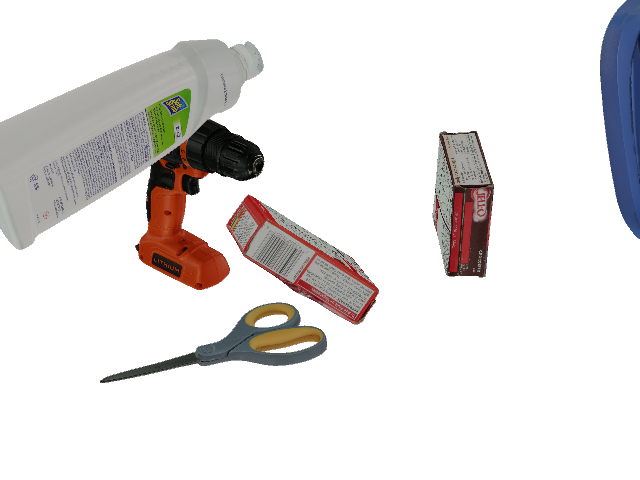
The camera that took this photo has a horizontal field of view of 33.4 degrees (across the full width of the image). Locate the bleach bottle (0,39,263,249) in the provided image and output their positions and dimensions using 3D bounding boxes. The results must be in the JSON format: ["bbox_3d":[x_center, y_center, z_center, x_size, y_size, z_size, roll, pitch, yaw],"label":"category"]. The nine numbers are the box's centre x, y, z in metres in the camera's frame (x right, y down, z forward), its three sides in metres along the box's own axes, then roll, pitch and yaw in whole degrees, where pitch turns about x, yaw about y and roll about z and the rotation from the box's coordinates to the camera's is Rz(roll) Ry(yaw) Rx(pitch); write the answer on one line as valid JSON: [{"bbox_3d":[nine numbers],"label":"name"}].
[{"bbox_3d":[-0.157,-0.093,0.873,0.250,0.068,0.102,-30,-29,-22],"label":"bleach bottle"}]

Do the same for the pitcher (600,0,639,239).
[{"bbox_3d":[0.239,-0.047,0.606,0.149,0.243,0.145,-4,22,15],"label":"pitcher"}]

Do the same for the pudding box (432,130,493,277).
[{"bbox_3d":[0.125,-0.034,0.937,0.039,0.090,0.113,0,30,-2],"label":"pudding box"}]

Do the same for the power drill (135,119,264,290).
[{"bbox_3d":[-0.134,-0.045,1.118,0.185,0.188,0.057,25,36,32],"label":"power drill"}]

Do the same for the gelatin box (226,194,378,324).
[{"bbox_3d":[-0.012,0.012,0.674,0.089,0.030,0.073,33,5,-19],"label":"gelatin box"}]

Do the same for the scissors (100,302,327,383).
[{"bbox_3d":[-0.096,0.092,0.968,0.201,0.016,0.096,-4,29,-5],"label":"scissors"}]
